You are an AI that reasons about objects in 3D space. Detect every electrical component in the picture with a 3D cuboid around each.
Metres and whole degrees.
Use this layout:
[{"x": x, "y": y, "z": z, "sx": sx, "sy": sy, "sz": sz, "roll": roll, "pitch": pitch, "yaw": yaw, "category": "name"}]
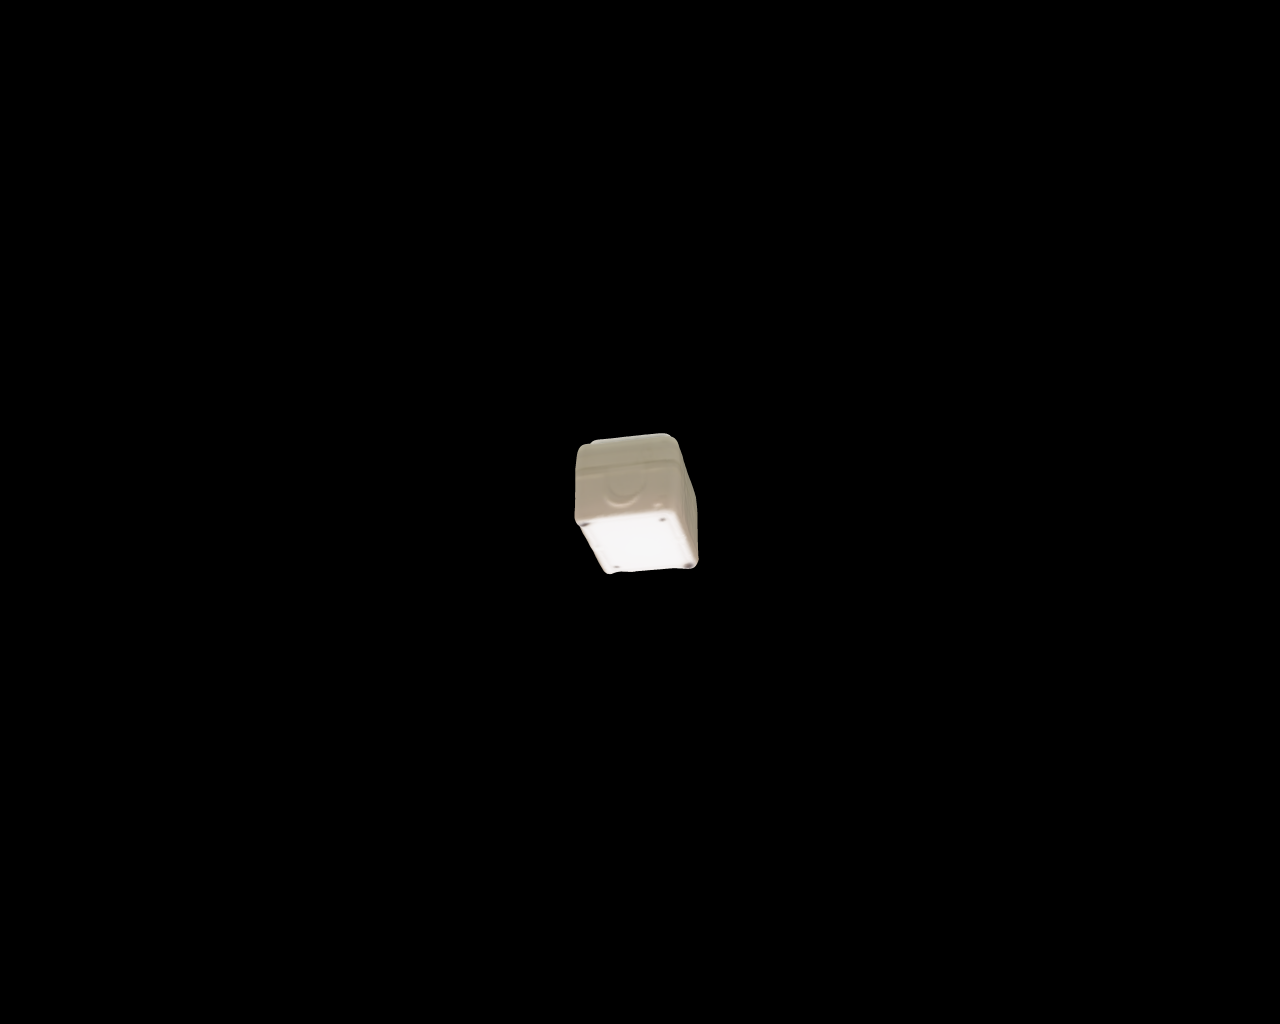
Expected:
[{"x": 0.001, "y": -0.003, "z": 0.650, "sx": 0.062, "sy": 0.061, "sz": 0.096, "roll": -5, "pitch": -28, "yaw": 10, "category": "electrical component"}]
